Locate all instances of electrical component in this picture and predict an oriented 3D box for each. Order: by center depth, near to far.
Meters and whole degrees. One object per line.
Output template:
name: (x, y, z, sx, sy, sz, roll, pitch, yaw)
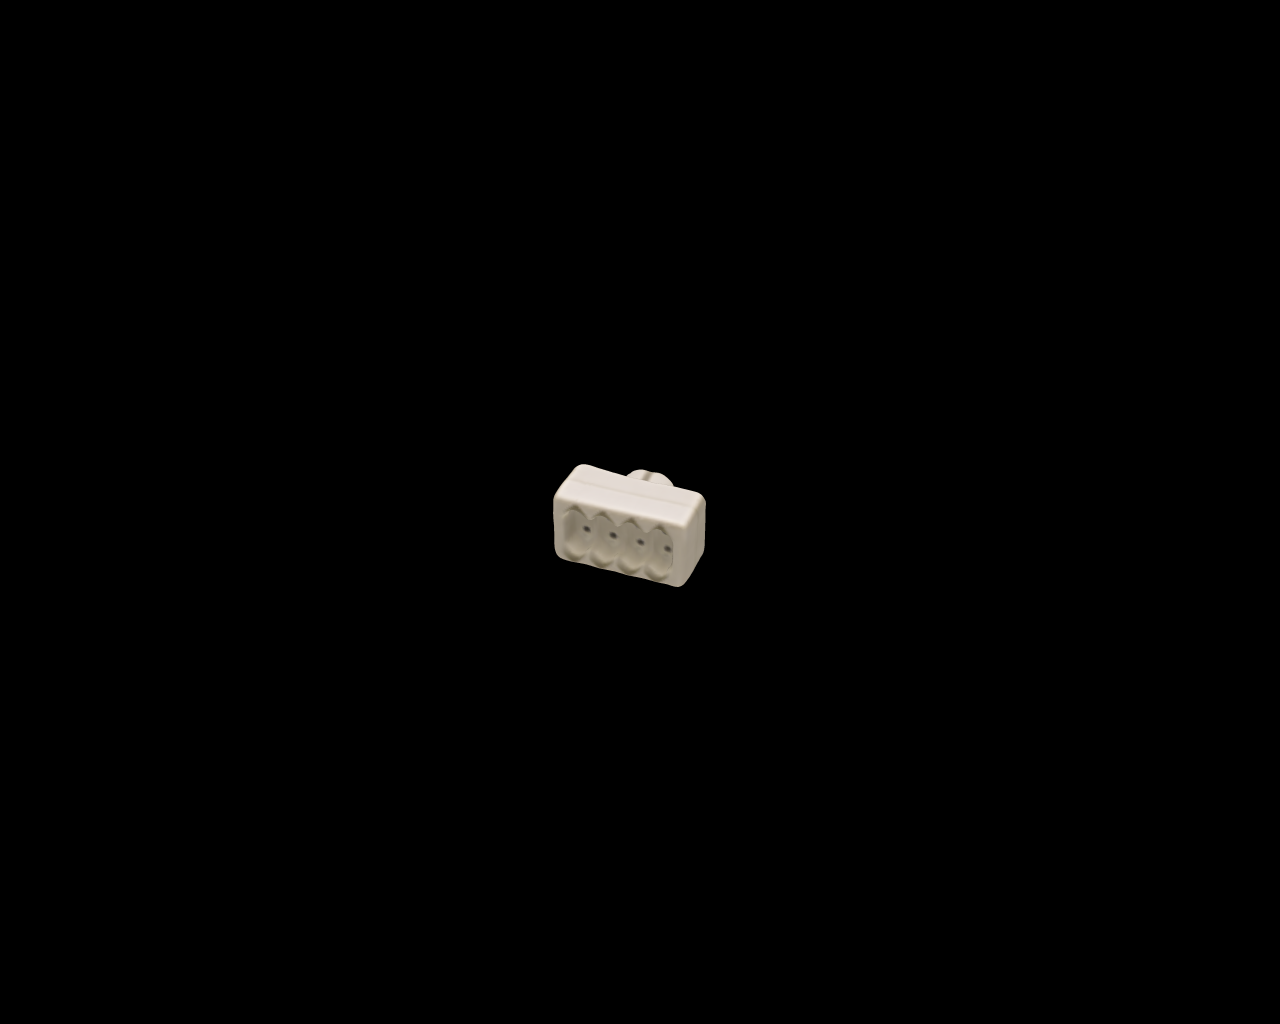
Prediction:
electrical component: (0.001, -0.003, 0.650, 0.083, 0.047, 0.076, 14, 40, 17)
